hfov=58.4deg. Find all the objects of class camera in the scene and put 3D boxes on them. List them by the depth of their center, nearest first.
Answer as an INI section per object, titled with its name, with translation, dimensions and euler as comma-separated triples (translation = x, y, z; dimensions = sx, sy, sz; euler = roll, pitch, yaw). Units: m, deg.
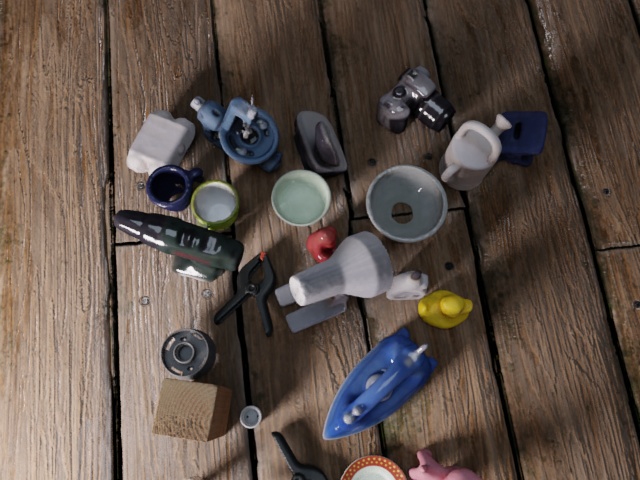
[camera]
translation = 0.215, -0.292, 1.236
dimensions = 0.136, 0.101, 0.143
euler = 42, 77, 10

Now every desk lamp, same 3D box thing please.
[desk lamp]
translation = 0.022, 0.083, 1.065
dimensions = 0.203, 0.213, 0.118
euler = -24, 76, -8

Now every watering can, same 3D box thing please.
[watering can]
translation = 0.314, -0.187, 1.161
dimensions = 0.101, 0.194, 0.173
euler = 24, 75, 6

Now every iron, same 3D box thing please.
[iron]
translation = 0.104, 0.277, 1.050
dimensions = 0.258, 0.141, 0.118
euler = -42, 79, -12

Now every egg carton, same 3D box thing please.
[egg carton]
translation = -0.333, -0.199, 1.209
dimensions = 0.107, 0.069, 0.150
euler = 21, 75, 4

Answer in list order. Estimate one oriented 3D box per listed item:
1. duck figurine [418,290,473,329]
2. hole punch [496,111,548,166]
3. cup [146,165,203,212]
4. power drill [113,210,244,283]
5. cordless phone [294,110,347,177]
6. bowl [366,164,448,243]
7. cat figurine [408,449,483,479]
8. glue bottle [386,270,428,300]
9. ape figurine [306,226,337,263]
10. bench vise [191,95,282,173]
[duck figurine]
translation = 0.249, 0.132, 1.124
dimensions = 0.104, 0.086, 0.077
euler = 1, 74, -1
[hole punch]
translation = 0.425, -0.222, 1.228
dimensions = 0.101, 0.091, 0.109
euler = 13, 74, 2
[cup]
translation = -0.287, -0.103, 1.170
dimensions = 0.118, 0.095, 0.091
euler = -31, 77, -10
[power drill]
translation = -0.253, 0.015, 1.079
dimensions = 0.229, 0.208, 0.076
euler = 14, 74, 2
[cordless phone]
translation = 0.001, -0.216, 1.164
dimensions = 0.094, 0.185, 0.147
euler = -22, 76, -7
[bowl]
translation = 0.174, -0.066, 1.184
dimensions = 0.167, 0.075, 0.167
euler = 1, 74, -2
[cat figurine]
translation = 0.231, 0.430, 1.022
dimensions = 0.127, 0.118, 0.067
euler = 24, 75, 5
[glue bottle]
translation = 0.173, 0.082, 1.091
dimensions = 0.078, 0.173, 0.037
euler = 0, 74, -1
[ape figurine]
translation = 0.011, 0.004, 1.150
dimensions = 0.076, 0.092, 0.078
euler = 27, 75, 6
[bench vise]
translation = -0.177, -0.227, 1.144
dimensions = 0.207, 0.220, 0.121
euler = 16, 74, 3
